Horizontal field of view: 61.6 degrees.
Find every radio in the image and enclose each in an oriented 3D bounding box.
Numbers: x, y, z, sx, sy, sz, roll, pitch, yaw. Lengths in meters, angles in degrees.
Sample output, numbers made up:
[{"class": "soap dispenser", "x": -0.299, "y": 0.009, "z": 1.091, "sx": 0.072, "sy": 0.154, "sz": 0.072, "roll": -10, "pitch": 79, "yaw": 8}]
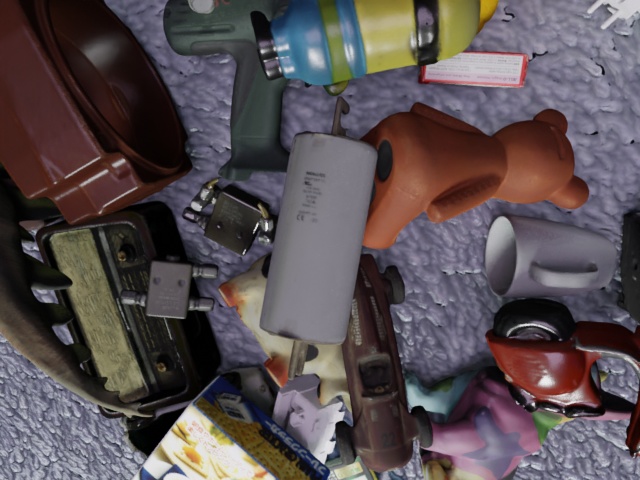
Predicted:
[{"class": "radio", "x": -0.207, "y": 0.076, "z": 0.604, "sx": 0.131, "sy": 0.073, "sz": 0.229, "roll": -13, "pitch": 103, "yaw": 11}]

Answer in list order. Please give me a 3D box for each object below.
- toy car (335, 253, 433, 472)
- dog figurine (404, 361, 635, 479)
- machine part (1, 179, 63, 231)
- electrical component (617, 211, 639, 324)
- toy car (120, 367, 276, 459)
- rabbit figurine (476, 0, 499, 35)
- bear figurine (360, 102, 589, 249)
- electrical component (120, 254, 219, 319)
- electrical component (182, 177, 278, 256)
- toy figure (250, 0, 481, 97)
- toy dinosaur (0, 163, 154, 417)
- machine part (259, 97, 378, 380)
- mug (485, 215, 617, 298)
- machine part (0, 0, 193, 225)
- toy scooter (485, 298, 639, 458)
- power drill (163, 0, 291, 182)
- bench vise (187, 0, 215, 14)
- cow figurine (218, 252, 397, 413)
[{"class": "toy car", "x": 0.048, "y": 0.112, "z": 0.506, "sx": 0.089, "sy": 0.053, "sz": 0.202, "roll": -7, "pitch": 81, "yaw": -3}, {"class": "dog figurine", "x": 0.208, "y": 0.195, "z": 0.564, "sx": 0.219, "sy": 0.108, "sz": 0.191, "roll": -12, "pitch": 102, "yaw": 8}, {"class": "machine part", "x": -0.320, "y": -0.102, "z": 0.582, "sx": 0.179, "sy": 0.056, "sz": 0.179, "roll": 2, "pitch": 107, "yaw": 7}, {"class": "electrical component", "x": 0.329, "y": 0.024, "z": 0.494, "sx": 0.058, "sy": 0.115, "sz": 0.134, "roll": -3, "pitch": 105, "yaw": 4}, {"class": "toy car", "x": -0.147, "y": 0.211, "z": 0.643, "sx": 0.202, "sy": 0.056, "sz": 0.073, "roll": -22, "pitch": 107, "yaw": 14}, {"class": "rabbit figurine", "x": 0.145, "y": -0.256, "z": 0.449, "sx": 0.162, "sy": 0.122, "sz": 0.173, "roll": 39, "pitch": 126, "yaw": -1}, {"class": "bear figurine", "x": 0.139, "y": -0.065, "z": 0.512, "sx": 0.196, "sy": 0.132, "sz": 0.120, "roll": -1, "pitch": 69, "yaw": -21}, {"class": "electrical component", "x": -0.153, "y": 0.046, "z": 0.545, "sx": 0.094, "sy": 0.021, "sz": 0.063, "roll": 6, "pitch": 96, "yaw": -11}, {"class": "electrical component", "x": -0.093, "y": -0.025, "z": 0.571, "sx": 0.102, "sy": 0.045, "sz": 0.078, "roll": 33, "pitch": 114, "yaw": -3}, {"class": "toy figure", "x": 0.037, "y": -0.169, "z": 0.434, "sx": 0.180, "sy": 0.082, "sz": 0.089, "roll": -16, "pitch": 74, "yaw": 1}, {"class": "toy dinosaur", "x": -0.317, "y": -0.022, "z": 0.457, "sx": 0.105, "sy": 0.198, "sz": 0.471, "roll": -45, "pitch": 74, "yaw": 22}, {"class": "machine part", "x": -0.001, "y": -0.001, "z": 0.460, "sx": 0.079, "sy": 0.079, "sz": 0.243, "roll": 11, "pitch": 90, "yaw": 5}, {"class": "mug", "x": 0.229, "y": 0.018, "z": 0.516, "sx": 0.107, "sy": 0.109, "sz": 0.080, "roll": 1, "pitch": 100, "yaw": -5}, {"class": "machine part", "x": -0.209, "y": -0.127, "z": 0.483, "sx": 0.087, "sy": 0.201, "sz": 0.201, "roll": -26, "pitch": 100, "yaw": 12}, {"class": "toy scooter", "x": 0.240, "y": 0.122, "z": 0.467, "sx": 0.184, "sy": 0.075, "sz": 0.135, "roll": -1, "pitch": 101, "yaw": 28}, {"class": "power drill", "x": -0.030, "y": -0.157, "z": 0.515, "sx": 0.232, "sy": 0.086, "sz": 0.207, "roll": 0, "pitch": 110, "yaw": 7}, {"class": "bench vise", "x": -0.110, "y": -0.291, "z": 0.443, "sx": 0.224, "sy": 0.128, "sz": 0.241, "roll": -32, "pitch": 63, "yaw": 22}, {"class": "cow figurine", "x": -0.007, "y": 0.097, "z": 0.572, "sx": 0.127, "sy": 0.085, "sz": 0.195, "roll": -34, "pitch": 86, "yaw": -10}]
